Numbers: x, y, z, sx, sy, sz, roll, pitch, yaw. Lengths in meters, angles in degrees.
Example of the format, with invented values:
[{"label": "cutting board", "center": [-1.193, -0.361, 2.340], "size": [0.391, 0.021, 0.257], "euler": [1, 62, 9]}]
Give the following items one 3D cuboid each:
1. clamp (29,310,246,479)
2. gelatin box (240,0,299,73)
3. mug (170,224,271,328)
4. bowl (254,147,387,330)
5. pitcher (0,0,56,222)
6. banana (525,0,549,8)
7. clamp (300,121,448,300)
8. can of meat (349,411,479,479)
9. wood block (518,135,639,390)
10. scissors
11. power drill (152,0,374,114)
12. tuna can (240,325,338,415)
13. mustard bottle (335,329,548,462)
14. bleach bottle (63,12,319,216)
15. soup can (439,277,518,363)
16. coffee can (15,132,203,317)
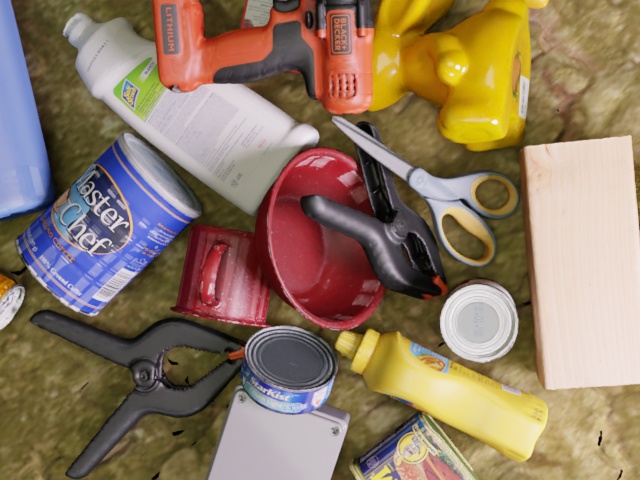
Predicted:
[{"label": "clamp", "center": [-0.171, 0.119, 1.012], "size": [0.210, 0.036, 0.164], "euler": [-20, 89, 7]}, {"label": "gelatin box", "center": [-0.034, -0.203, 0.986], "size": [0.073, 0.030, 0.089], "euler": [12, 94, 6]}, {"label": "mug", "center": [-0.086, 0.031, 0.960], "size": [0.093, 0.117, 0.081], "euler": [10, 88, 12]}, {"label": "bowl", "center": [-0.006, 0.001, 0.947], "size": [0.055, 0.161, 0.162], "euler": [-9, 91, 43]}, {"label": "pitcher", "center": [-0.336, -0.132, 0.977], "size": [0.149, 0.145, 0.243], "euler": [-15, 93, 11]}, {"label": "banana", "center": [0.123, -0.274, 0.946], "size": [0.037, 0.070, 0.198], "euler": [-41, 96, -26]}, {"label": "clamp", "center": [0.060, -0.020, 0.952], "size": [0.171, 0.039, 0.120], "euler": [46, 58, -28]}, {"label": "can of meat", "center": [0.091, 0.218, 0.971], "size": [0.084, 0.057, 0.102], "euler": [-39, 87, 4]}, {"label": "wood block", "center": [0.227, 0.019, 0.928], "size": [0.091, 0.090, 0.206], "euler": [-5, 91, 8]}, {"label": "scissors", "center": [0.104, -0.062, 0.942], "size": [0.096, 0.016, 0.201], "euler": [-42, 111, -6]}, {"label": "power drill", "center": [-0.046, -0.197, 0.904], "size": [0.188, 0.057, 0.184], "euler": [-1, 98, 12]}, {"label": "tuna can", "center": [-0.029, 0.118, 0.967], "size": [0.086, 0.086, 0.034], "euler": [18, 125, 7]}, {"label": "mustard bottle", "center": [0.102, 0.128, 0.945], "size": [0.191, 0.096, 0.058], "euler": [25, 96, 6]}, {"label": "bleach bottle", "center": [-0.129, -0.133, 0.986], "size": [0.251, 0.068, 0.102], "euler": [38, 96, 7]}, {"label": "soup can", "center": [0.139, 0.069, 0.934], "size": [0.068, 0.102, 0.068], "euler": [0, 91, 9]}, {"label": "coffee can", "center": [-0.192, -0.014, 0.977], "size": [0.140, 0.102, 0.103], "euler": [-43, 86, 7]}]
